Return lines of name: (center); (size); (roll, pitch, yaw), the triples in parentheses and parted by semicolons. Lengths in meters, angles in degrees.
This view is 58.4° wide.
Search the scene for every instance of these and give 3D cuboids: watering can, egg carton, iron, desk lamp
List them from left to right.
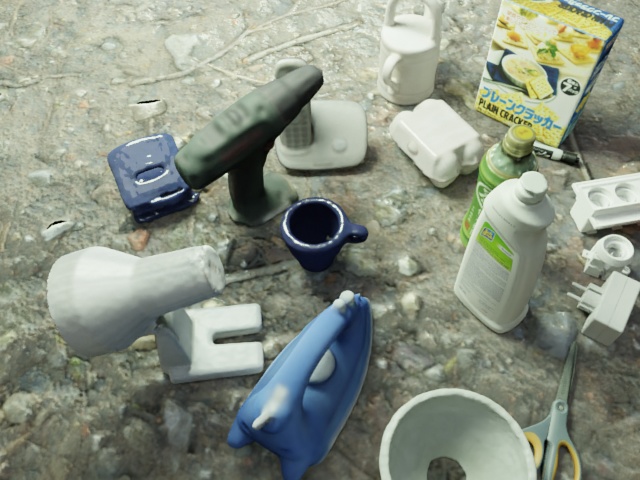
desk lamp: (-0.179, 0.083, 0.674); (0.203, 0.214, 0.118); (-7, 57, -3)
iron: (-0.004, 0.140, 0.675); (0.118, 0.141, 0.259); (25, 61, 17)
watering can: (0.151, -0.334, 0.949); (0.101, 0.194, 0.173); (7, 57, 7)
egg carton: (0.183, -0.155, 0.906); (0.107, 0.069, 0.150); (-29, 61, -16)

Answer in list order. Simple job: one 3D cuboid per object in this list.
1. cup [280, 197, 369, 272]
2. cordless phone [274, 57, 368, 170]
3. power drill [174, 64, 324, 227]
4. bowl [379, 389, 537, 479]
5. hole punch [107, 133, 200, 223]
cup: (0.007, 0.003, 0.792); (0.117, 0.095, 0.091); (5, 57, 5)
cordless phone: (0.000, -0.193, 0.866); (0.147, 0.185, 0.094); (-4, 57, -1)
power drill: (-0.087, -0.120, 0.807); (0.230, 0.208, 0.075); (-34, 62, -19)
bowl: (0.147, 0.256, 0.636); (0.167, 0.075, 0.167); (-1, 57, 1)
hole punch: (-0.250, -0.094, 0.865); (0.109, 0.091, 0.101); (-23, 59, -13)
